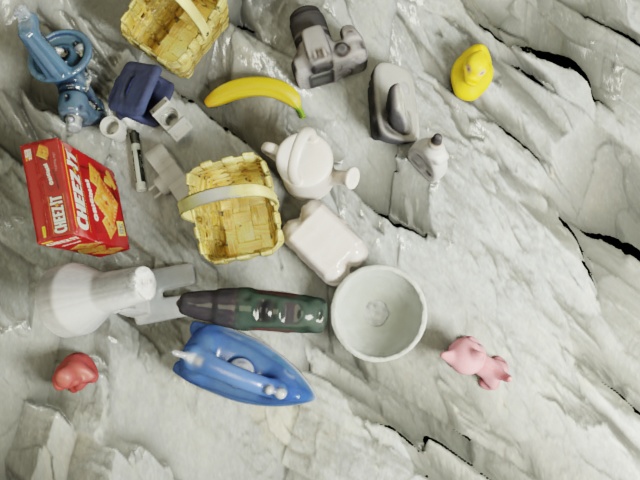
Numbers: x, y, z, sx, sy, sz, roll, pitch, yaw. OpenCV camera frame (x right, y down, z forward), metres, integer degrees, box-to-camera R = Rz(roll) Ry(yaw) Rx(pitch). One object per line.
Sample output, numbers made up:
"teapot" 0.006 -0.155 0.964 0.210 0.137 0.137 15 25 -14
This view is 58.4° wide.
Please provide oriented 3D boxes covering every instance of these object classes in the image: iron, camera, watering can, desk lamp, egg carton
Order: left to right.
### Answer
"desk lamp" -0.332 0.089 0.966 0.203 0.213 0.118 -11 82 1
"iron" -0.128 0.228 0.974 0.258 0.141 0.119 20 84 5
"watering can" -0.018 -0.134 0.990 0.172 0.194 0.101 0 82 3
"camera" 0.005 -0.373 1.067 0.143 0.101 0.137 -18 82 0
"egg carton" 0.009 0.004 1.034 0.150 0.069 0.107 43 86 7

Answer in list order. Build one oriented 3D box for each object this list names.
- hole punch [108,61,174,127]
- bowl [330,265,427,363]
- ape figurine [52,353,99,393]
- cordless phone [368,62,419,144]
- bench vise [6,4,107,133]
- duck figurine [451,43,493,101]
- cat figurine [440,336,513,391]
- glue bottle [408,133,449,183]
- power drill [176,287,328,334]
"hole punch" -0.344 -0.278 1.076 0.101 0.091 0.109 20 84 5
"bowl" 0.102 0.128 1.010 0.167 0.075 0.167 0 82 3
"ape figurine" -0.438 0.239 1.012 0.077 0.092 0.076 6 83 4
"cordless phone" 0.133 -0.255 1.003 0.094 0.185 0.147 -8 82 2
"bench vise" -0.455 -0.308 1.020 0.121 0.220 0.207 -31 82 -1
"duck figurine" 0.286 -0.319 1.055 0.077 0.086 0.105 18 84 5
"cat figurine" 0.266 0.207 0.971 0.127 0.118 0.067 30 85 6
"glue bottle" 0.194 -0.152 0.993 0.037 0.173 0.078 -40 82 -3
"power drill" -0.100 0.118 0.954 0.229 0.208 0.076 3 83 3
